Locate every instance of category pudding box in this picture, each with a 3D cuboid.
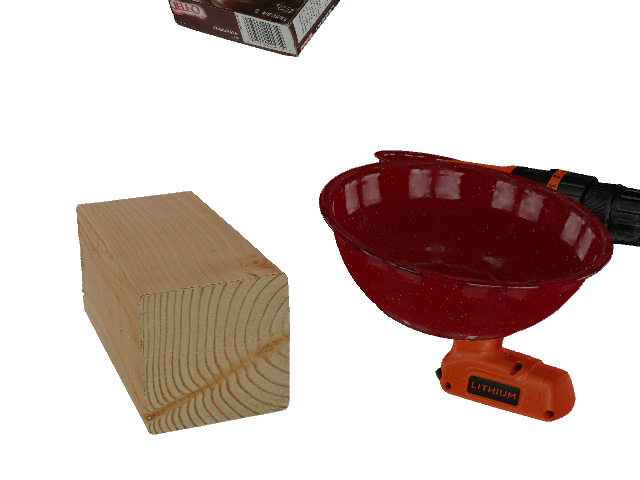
[{"bbox_3d":[-0.045,-0.190,0.797,0.114,0.090,0.039,21,-29,23],"label":"pudding box"}]

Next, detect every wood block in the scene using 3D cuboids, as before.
[{"bbox_3d":[-0.097,0.038,0.710,0.090,0.090,0.206,-8,19,-21],"label":"wood block"}]

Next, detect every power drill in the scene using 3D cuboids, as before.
[{"bbox_3d":[0.162,0.037,0.807,0.185,0.188,0.057,12,17,34],"label":"power drill"}]

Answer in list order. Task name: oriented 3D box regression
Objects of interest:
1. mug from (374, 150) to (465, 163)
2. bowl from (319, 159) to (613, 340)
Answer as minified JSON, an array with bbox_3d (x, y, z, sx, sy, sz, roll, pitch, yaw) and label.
[{"bbox_3d":[0.103,-0.035,1.010,0.117,0.081,0.093,11,13,15],"label":"mug"},{"bbox_3d":[0.076,0.010,0.595,0.162,0.055,0.162,6,25,-3],"label":"bowl"}]
